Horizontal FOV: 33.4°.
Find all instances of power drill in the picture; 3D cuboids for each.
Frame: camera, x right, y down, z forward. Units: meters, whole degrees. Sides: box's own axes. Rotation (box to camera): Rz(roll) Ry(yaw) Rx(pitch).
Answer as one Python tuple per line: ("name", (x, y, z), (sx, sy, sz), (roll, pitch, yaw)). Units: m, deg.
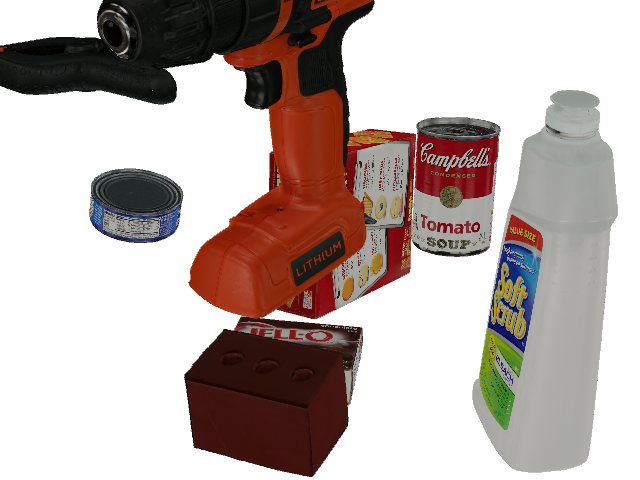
("power drill", (-0.027, -0.059, 0.512), (0.057, 0.188, 0.184), (25, 38, 31))

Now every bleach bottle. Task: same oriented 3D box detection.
("bleach bottle", (0.146, 0.023, 0.684), (0.068, 0.251, 0.102), (-5, 30, -8))

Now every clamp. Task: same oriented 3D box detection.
("clamp", (-0.164, -0.134, 0.798), (0.172, 0.039, 0.120), (8, 22, 16))

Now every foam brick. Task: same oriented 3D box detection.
("foam brick", (-0.030, 0.091, 0.605), (0.078, 0.051, 0.053), (9, 30, 21))

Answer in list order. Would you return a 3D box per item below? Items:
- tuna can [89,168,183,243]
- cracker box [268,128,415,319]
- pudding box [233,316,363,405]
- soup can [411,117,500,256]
("tuna can", (-0.173, -0.033, 1.001), (0.086, 0.034, 0.086), (9, 30, -5))
("cracker box", (0.025, -0.025, 1.133), (0.072, 0.164, 0.213), (10, 16, 29))
("pudding box", (-0.024, 0.101, 0.909), (0.113, 0.039, 0.090), (7, 20, 6))
("soup can", (0.110, -0.045, 0.882), (0.068, 0.102, 0.068), (1, 19, -1))
